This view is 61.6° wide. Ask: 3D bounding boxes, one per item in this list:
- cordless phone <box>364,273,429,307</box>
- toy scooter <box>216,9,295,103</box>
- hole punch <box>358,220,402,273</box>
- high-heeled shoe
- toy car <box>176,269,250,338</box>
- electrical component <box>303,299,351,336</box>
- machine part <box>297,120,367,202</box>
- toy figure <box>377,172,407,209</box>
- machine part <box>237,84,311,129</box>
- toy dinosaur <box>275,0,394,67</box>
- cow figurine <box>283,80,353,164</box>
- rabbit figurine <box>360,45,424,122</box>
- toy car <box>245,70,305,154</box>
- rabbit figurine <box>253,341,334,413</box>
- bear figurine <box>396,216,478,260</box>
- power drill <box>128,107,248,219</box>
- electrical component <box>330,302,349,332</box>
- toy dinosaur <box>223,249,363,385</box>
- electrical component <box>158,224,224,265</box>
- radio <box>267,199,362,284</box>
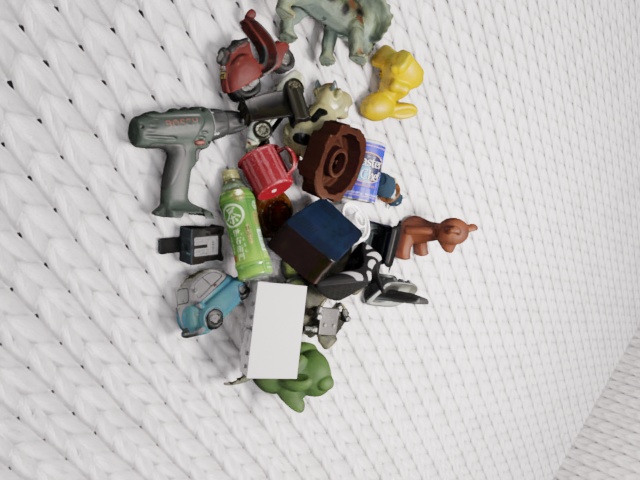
[{"bbox_3d":[0.221,0.142,1.386,0.146,0.184,0.088,11,87,-42],"label":"cordless phone"},{"bbox_3d":[-0.134,-0.359,1.033,0.184,0.075,0.135,-44,124,-29],"label":"toy scooter"},{"bbox_3d":[0.153,0.010,1.376,0.115,0.092,0.142,12,88,-72],"label":"hole punch"},{"bbox_3d":[0.060,0.055,1.196,0.248,0.086,0.145,10,48,-48],"label":"high-heeled shoe"},{"bbox_3d":[-0.220,0.109,1.044,0.162,0.109,0.102,-46,109,-35],"label":"toy car"},{"bbox_3d":[0.016,0.170,1.166,0.102,0.045,0.078,18,76,-34],"label":"electrical component"},{"bbox_3d":[0.028,-0.167,1.141,0.179,0.056,0.179,-34,138,-38],"label":"machine part"},{"bbox_3d":[0.174,-0.126,1.358,0.154,0.064,0.058,33,56,-62],"label":"toy figure"},{"bbox_3d":[-0.086,-0.252,1.027,0.139,0.039,0.084,-12,90,-22],"label":"machine part"},{"bbox_3d":[0.005,-0.485,1.107,0.404,0.131,0.192,24,71,-38],"label":"toy dinosaur"},{"bbox_3d":[-0.004,-0.263,1.168,0.195,0.086,0.127,-43,130,-25],"label":"cow figurine"},{"bbox_3d":[0.165,-0.356,1.295,0.173,0.122,0.162,-55,140,-1],"label":"rabbit figurine"},{"bbox_3d":[-0.093,-0.255,1.089,0.056,0.073,0.201,34,73,-1],"label":"toy car"},{"bbox_3d":[-0.066,0.318,1.209,0.170,0.159,0.121,3,108,-27],"label":"rabbit figurine"},{"bbox_3d":[0.309,-0.002,1.424,0.120,0.196,0.131,-11,107,-43],"label":"bear figurine"},{"bbox_3d":[-0.232,-0.141,0.991,0.232,0.086,0.207,-4,106,-40],"label":"power drill"},{"bbox_3d":[0.034,0.203,1.342,0.094,0.021,0.063,-52,129,-21],"label":"electrical component"},{"bbox_3d":[-0.042,0.153,1.214,0.198,0.105,0.471,48,58,-29],"label":"toy dinosaur"},{"bbox_3d":[-0.246,0.008,1.033,0.119,0.048,0.074,-2,100,-43],"label":"electrical component"},{"bbox_3d":[-0.002,-0.003,1.125,0.073,0.131,0.229,-50,176,26],"label":"radio"}]
